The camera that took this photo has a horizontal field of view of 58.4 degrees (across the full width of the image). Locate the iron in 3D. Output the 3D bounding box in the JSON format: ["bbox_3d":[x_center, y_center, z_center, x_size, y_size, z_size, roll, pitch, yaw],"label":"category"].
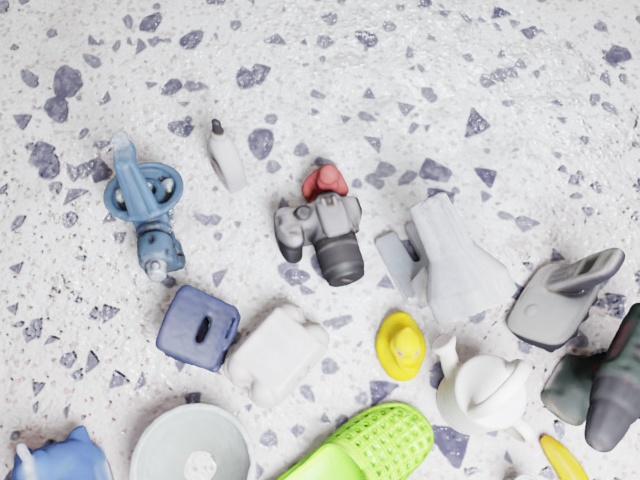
[{"bbox_3d":[-0.323,0.371,0.720,0.119,0.141,0.258,-21,70,-10],"label":"iron"}]

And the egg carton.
[{"bbox_3d":[-0.062,0.170,0.851,0.107,0.069,0.150,38,71,12],"label":"egg carton"}]

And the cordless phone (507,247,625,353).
[{"bbox_3d":[0.364,0.083,0.842,0.094,0.185,0.148,32,70,11],"label":"cordless phone"}]

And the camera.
[{"bbox_3d":[0.008,0.003,0.904,0.143,0.101,0.136,-14,69,-8],"label":"camera"}]

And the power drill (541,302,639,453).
[{"bbox_3d":[0.388,0.196,0.785,0.075,0.208,0.230,35,71,12],"label":"power drill"}]

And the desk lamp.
[{"bbox_3d":[0.174,0.034,0.838,0.118,0.213,0.203,-24,71,-11],"label":"desk lamp"}]

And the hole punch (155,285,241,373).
[{"bbox_3d":[-0.177,0.131,0.850,0.101,0.091,0.109,18,68,5],"label":"hole punch"}]

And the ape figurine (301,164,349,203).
[{"bbox_3d":[0.011,-0.095,0.949,0.077,0.092,0.076,21,69,6],"label":"ape figurine"}]

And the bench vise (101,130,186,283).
[{"bbox_3d":[-0.250,-0.053,0.852,0.121,0.220,0.207,-30,72,-13],"label":"bench vise"}]

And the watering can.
[{"bbox_3d":[0.222,0.205,0.782,0.172,0.194,0.101,24,69,8],"label":"watering can"}]

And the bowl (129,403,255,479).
[{"bbox_3d":[-0.169,0.313,0.786,0.167,0.075,0.167,1,68,-2],"label":"bowl"}]

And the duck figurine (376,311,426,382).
[{"bbox_3d":[0.126,0.154,0.856,0.077,0.086,0.104,0,68,-2],"label":"duck figurine"}]

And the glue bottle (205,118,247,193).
[{"bbox_3d":[-0.156,-0.144,0.917,0.037,0.173,0.078,-35,73,-15],"label":"glue bottle"}]
